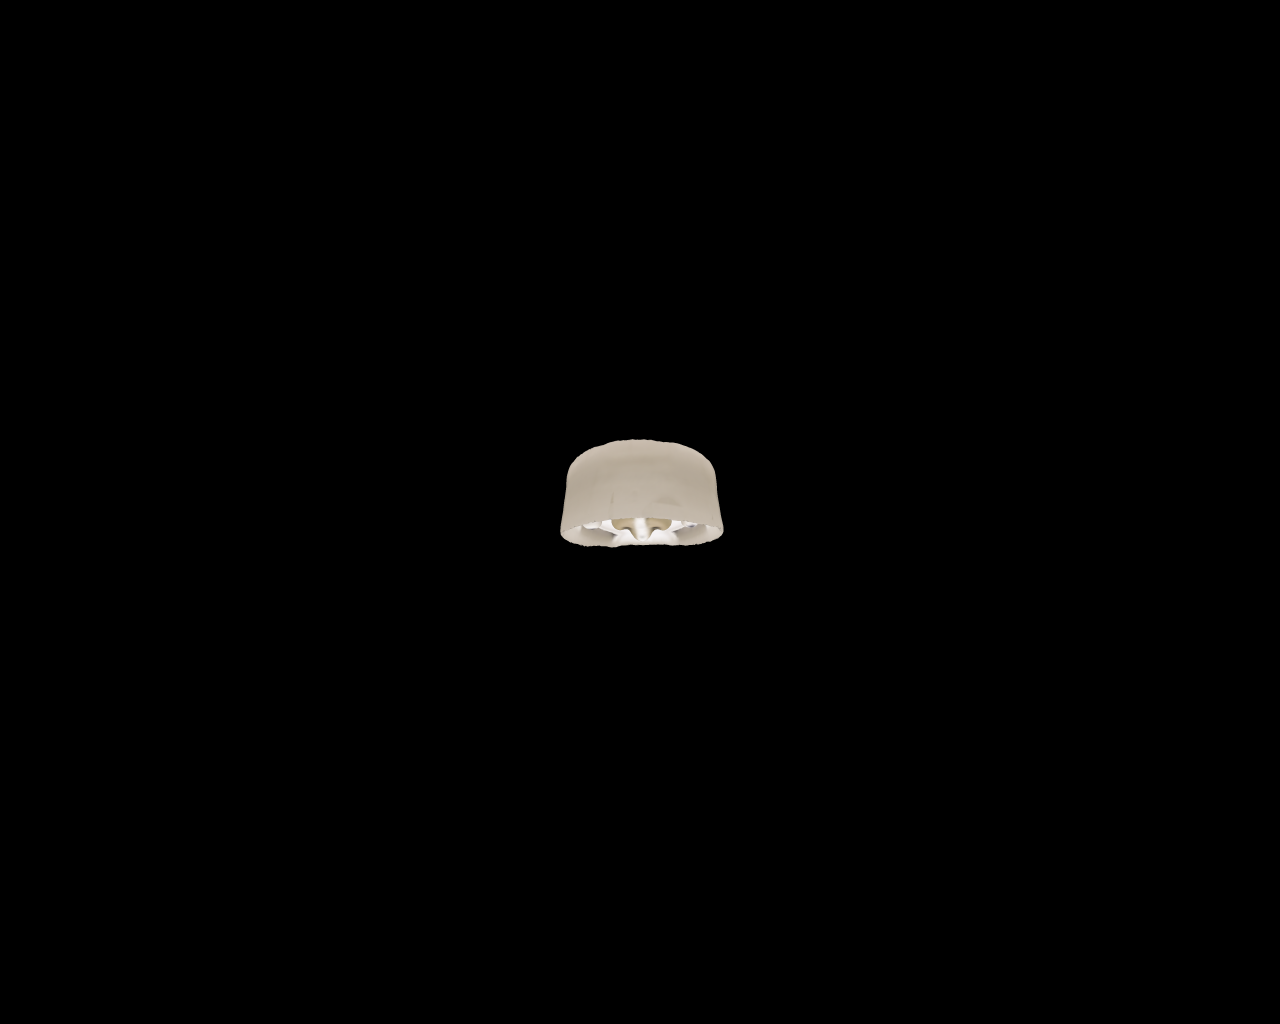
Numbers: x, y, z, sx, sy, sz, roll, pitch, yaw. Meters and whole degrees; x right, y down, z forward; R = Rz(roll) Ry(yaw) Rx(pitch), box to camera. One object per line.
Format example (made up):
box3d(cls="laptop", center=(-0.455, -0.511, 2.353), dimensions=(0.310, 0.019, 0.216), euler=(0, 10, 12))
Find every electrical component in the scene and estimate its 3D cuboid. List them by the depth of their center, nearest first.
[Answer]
box3d(cls="electrical component", center=(0.001, -0.003, 0.650), dimensions=(0.099, 0.064, 0.099), euler=(0, -25, 0))
